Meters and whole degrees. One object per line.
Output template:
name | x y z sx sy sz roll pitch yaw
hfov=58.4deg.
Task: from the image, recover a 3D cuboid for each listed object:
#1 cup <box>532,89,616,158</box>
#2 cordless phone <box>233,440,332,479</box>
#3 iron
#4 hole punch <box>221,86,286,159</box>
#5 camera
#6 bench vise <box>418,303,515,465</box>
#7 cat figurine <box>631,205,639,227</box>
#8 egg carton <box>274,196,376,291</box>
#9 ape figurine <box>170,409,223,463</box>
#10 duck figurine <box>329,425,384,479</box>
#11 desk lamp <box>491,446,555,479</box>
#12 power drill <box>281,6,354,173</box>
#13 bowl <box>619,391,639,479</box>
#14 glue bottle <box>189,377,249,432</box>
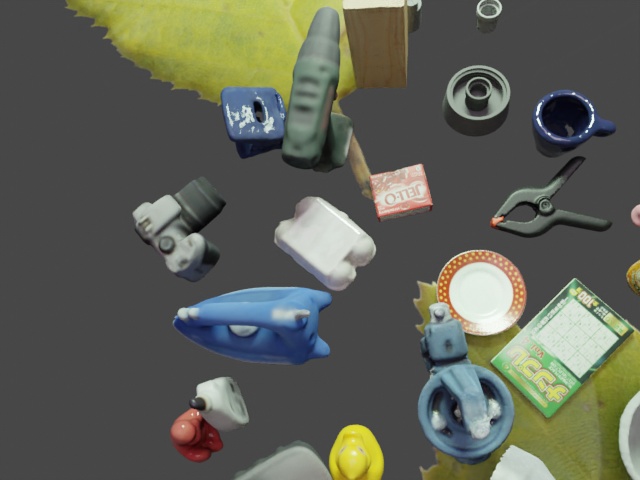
cup | 0.376 -0.164 0.869 0.117 0.095 0.092 13 76 12
cordless phone | -0.067 0.328 0.741 0.147 0.185 0.094 -35 71 -2
iron | -0.116 0.117 0.835 0.258 0.141 0.118 -1 73 9
hole punch | -0.107 -0.206 0.958 0.101 0.091 0.108 -15 72 4
camera | -0.212 -0.029 0.916 0.137 0.101 0.143 -42 72 -5
bench vise | 0.166 0.185 0.730 0.121 0.220 0.207 -30 71 -1
cat figurine | 0.506 -0.016 0.792 0.067 0.118 0.127 -23 71 1
egg carton | 0.008 0.003 0.889 0.150 0.069 0.107 38 82 17
ape figurine | -0.185 0.279 0.823 0.076 0.092 0.078 8 75 11
duck figurine | 0.047 0.308 0.782 0.077 0.086 0.104 -3 73 8
desk lamp | 0.275 0.337 0.670 0.203 0.214 0.118 26 79 15
power drill | 0.000 -0.202 0.879 0.075 0.208 0.230 9 75 12
bowl | 0.463 0.264 0.737 0.167 0.075 0.167 -2 73 8
glue bottle | -0.145 0.226 0.790 0.037 0.173 0.078 -22 71 2
